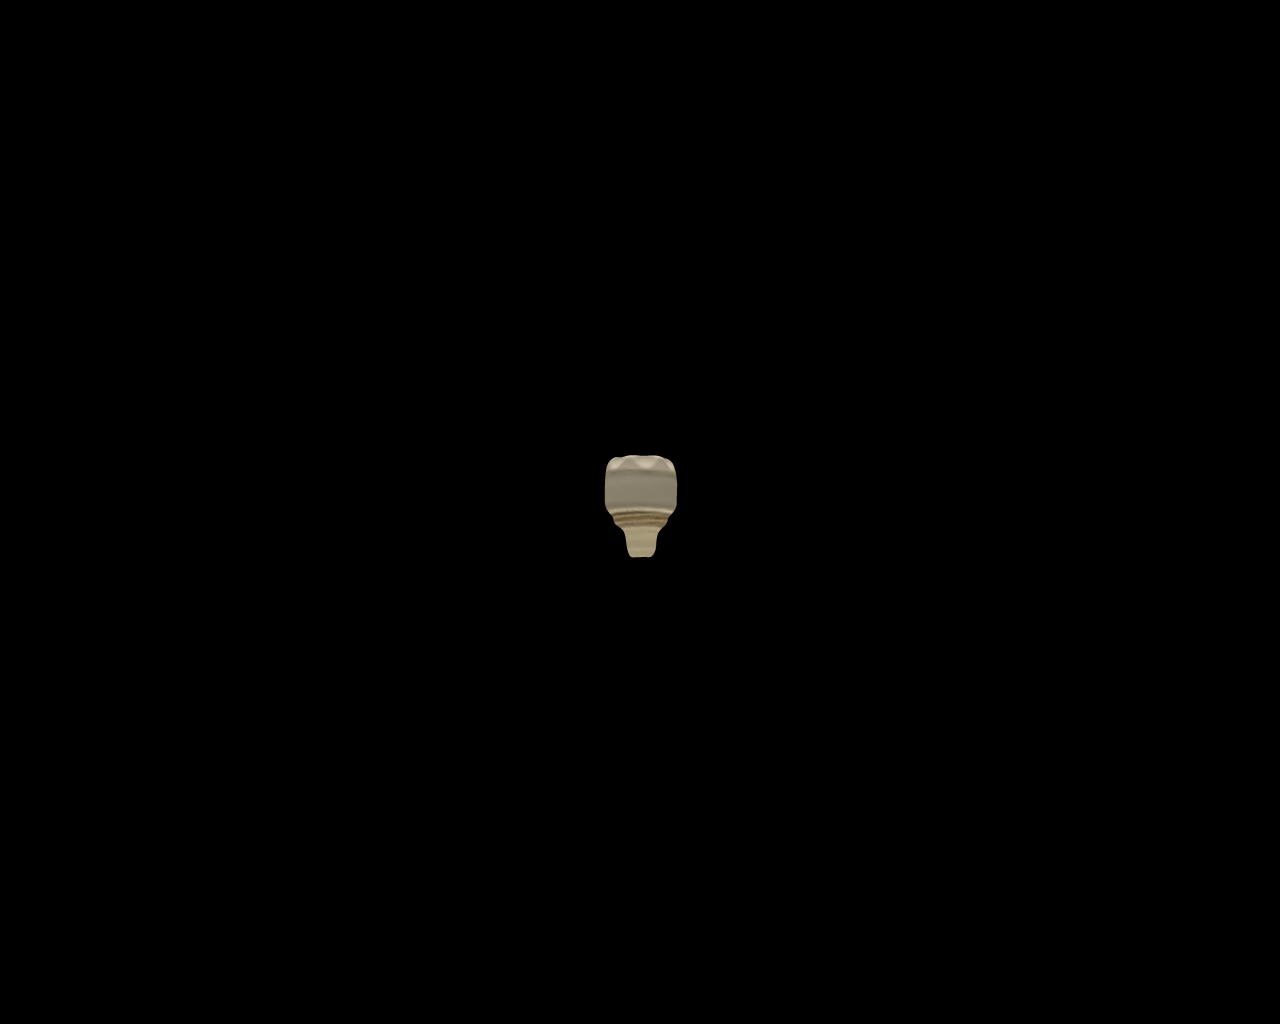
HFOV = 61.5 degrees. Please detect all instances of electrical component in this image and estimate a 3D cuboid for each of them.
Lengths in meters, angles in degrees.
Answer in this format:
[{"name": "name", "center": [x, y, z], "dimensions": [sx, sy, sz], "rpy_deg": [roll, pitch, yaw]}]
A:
[{"name": "electrical component", "center": [0.001, -0.003, 0.650], "dimensions": [0.043, 0.062, 0.043], "rpy_deg": [0, -5, 0]}]
